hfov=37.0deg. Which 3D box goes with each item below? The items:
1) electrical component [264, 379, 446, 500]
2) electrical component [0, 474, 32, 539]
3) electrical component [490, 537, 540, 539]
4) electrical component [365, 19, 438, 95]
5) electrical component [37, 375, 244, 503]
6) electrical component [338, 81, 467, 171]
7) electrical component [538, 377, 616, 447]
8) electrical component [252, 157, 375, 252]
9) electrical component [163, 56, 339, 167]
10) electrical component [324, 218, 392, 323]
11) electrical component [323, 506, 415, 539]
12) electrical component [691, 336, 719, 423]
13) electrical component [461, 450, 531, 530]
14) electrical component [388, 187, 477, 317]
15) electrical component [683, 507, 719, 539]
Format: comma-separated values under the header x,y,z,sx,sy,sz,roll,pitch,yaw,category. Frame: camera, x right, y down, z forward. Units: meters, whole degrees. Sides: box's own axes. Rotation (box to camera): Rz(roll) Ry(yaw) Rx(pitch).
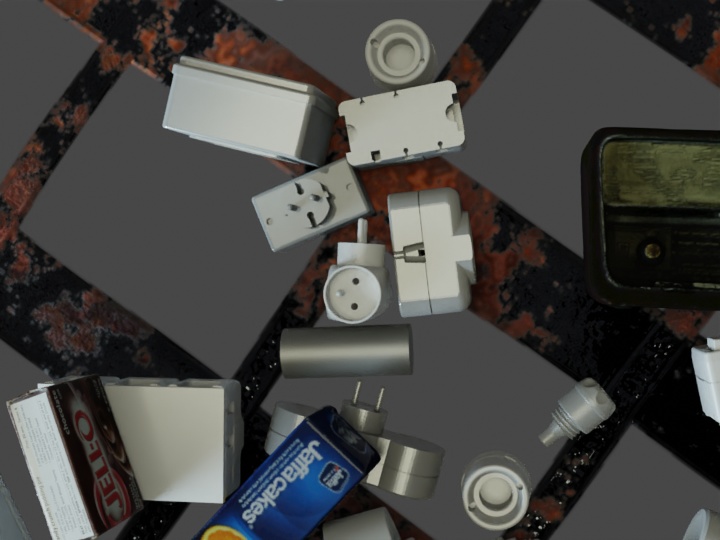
x,y,z,sx,sy,sz,roll,pitch,yaw,category
0.000,0.123,0.839,0.138,0.052,0.073,15,92,7,electrical component
-0.332,0.233,0.882,0.109,0.056,0.108,-27,87,7,electrical component
0.115,0.225,0.830,0.078,0.040,0.040,-19,88,7,electrical component
0.031,-0.165,0.836,0.055,0.047,0.055,0,90,8,electrical component
-0.173,0.133,0.857,0.150,0.062,0.089,1,90,8,electrical component
0.034,-0.110,0.832,0.089,0.056,0.050,-10,89,8,electrical component
0.164,0.113,0.826,0.061,0.035,0.035,-42,85,8,electrical component
-0.039,-0.051,0.832,0.083,0.076,0.047,-23,88,7,electrical component
-0.081,-0.118,0.821,0.109,0.109,0.056,14,94,7,electrical component
0.000,0.000,0.826,0.044,0.077,0.079,3,90,8,electrical component
0.020,0.231,0.812,0.060,0.108,0.108,-22,87,1,electrical component
0.300,0.072,0.793,0.096,0.062,0.061,-12,89,8,electrical component
0.104,0.170,0.827,0.055,0.047,0.055,0,90,8,electrical component
0.057,-0.014,0.830,0.059,0.054,0.095,-6,89,8,electrical component
0.266,0.255,0.803,0.074,0.052,0.138,23,93,7,electrical component
